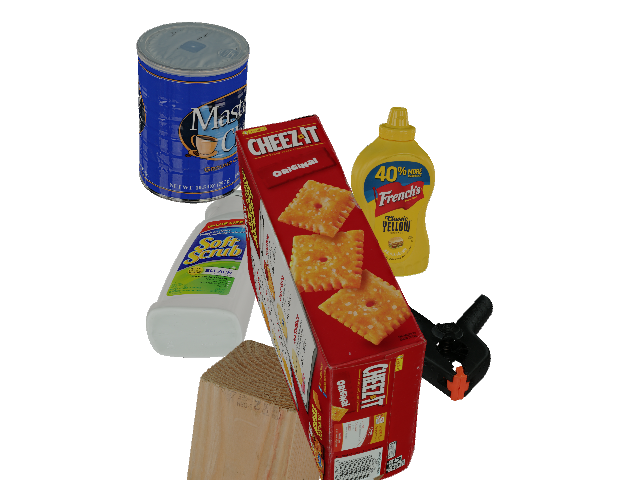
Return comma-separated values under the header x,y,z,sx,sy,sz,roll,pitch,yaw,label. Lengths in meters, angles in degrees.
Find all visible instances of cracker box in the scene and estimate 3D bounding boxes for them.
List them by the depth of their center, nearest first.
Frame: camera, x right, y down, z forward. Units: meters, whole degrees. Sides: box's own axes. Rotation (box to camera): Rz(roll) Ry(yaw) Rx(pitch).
x,y,z,sx,sy,sz,roll,pitch,yaw,label
0.003,0.043,0.753,0.072,0.214,0.164,-14,-39,-11,cracker box

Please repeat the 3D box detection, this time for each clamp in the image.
x,y,z,sx,sy,sz,roll,pitch,yaw,label
0.133,0.098,1.062,0.120,0.039,0.171,-8,31,-9,clamp

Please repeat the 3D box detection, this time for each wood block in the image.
x,y,z,sx,sy,sz,roll,pitch,yaw,label
-0.056,0.203,0.908,0.090,0.206,0.090,17,22,18,wood block

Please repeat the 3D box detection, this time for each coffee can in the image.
x,y,z,sx,sy,sz,roll,pitch,yaw,label
-0.121,-0.121,1.011,0.103,0.140,0.103,4,35,-3,coffee can

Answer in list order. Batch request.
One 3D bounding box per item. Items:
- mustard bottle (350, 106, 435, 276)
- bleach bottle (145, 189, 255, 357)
x,y,z,sx,sy,sz,roll,pitch,yaw,label
0.082,-0.056,1.215,0.096,0.192,0.058,-1,17,-14,mustard bottle
-0.115,0.023,1.170,0.102,0.068,0.250,0,35,5,bleach bottle
